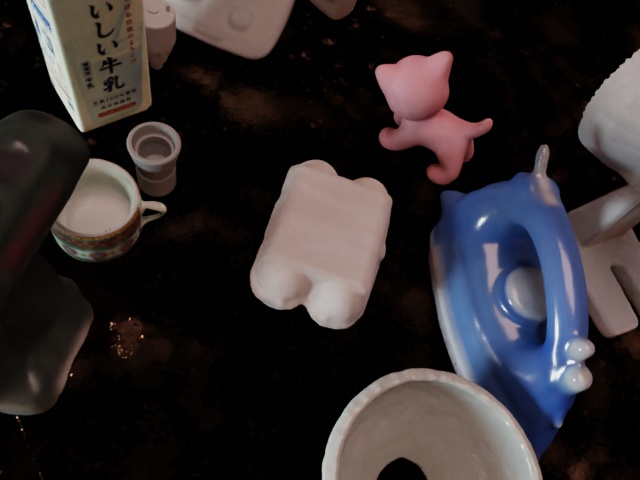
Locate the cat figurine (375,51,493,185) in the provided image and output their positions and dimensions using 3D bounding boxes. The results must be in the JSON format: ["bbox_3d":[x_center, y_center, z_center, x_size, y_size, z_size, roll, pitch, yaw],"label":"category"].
[{"bbox_3d":[0.112,-0.133,0.576,0.128,0.117,0.067,33,61,4],"label":"cat figurine"}]

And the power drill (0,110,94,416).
[{"bbox_3d":[-0.207,0.043,0.357,0.075,0.208,0.229,16,61,-5],"label":"power drill"}]

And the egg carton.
[{"bbox_3d":[0.005,0.002,0.510,0.107,0.069,0.150,19,61,-4],"label":"egg carton"}]

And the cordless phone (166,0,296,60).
[{"bbox_3d":[-0.090,-0.282,0.561,0.147,0.185,0.094,22,61,-2],"label":"cordless phone"}]

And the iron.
[{"bbox_3d":[0.181,0.053,0.487,0.119,0.141,0.258,1,64,-13],"label":"iron"}]

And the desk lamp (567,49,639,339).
[{"bbox_3d":[0.311,-0.045,0.527,0.118,0.213,0.203,-16,69,-20],"label":"desk lamp"}]

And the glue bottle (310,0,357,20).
[{"bbox_3d":[0.022,-0.328,0.619,0.078,0.173,0.037,43,62,9],"label":"glue bottle"}]

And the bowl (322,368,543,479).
[{"bbox_3d":[0.076,0.187,0.433,0.167,0.074,0.167,6,63,-11],"label":"bowl"}]
